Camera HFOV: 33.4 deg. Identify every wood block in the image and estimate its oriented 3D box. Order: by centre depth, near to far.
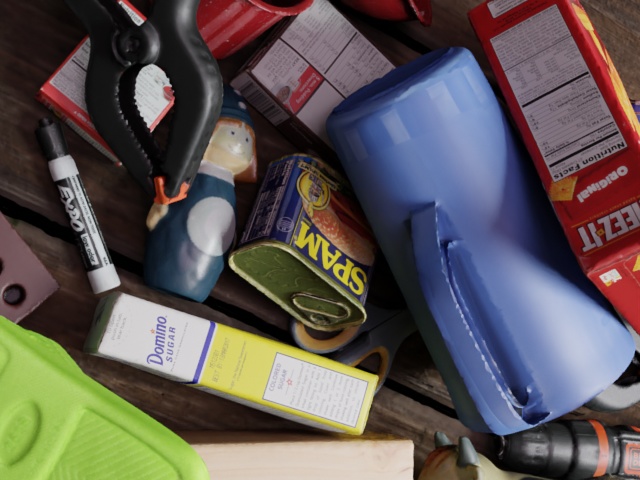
[{"bbox_3d":[-0.051,0.173,0.703,0.205,0.090,0.091,3,85,-24],"label":"wood block"}]

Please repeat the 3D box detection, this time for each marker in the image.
[{"bbox_3d":[-0.162,-0.024,0.709,0.020,0.020,0.121,-22,95,-23],"label":"marker"}]

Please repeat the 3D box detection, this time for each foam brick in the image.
[{"bbox_3d":[-0.209,0.018,0.668,0.053,0.051,0.078,-42,102,-20],"label":"foam brick"}]

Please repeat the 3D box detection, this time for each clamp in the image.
[{"bbox_3d":[-0.101,-0.129,0.662,0.036,0.165,0.210,-29,105,-66],"label":"clamp"},{"bbox_3d":[0.202,0.101,0.845,0.171,0.039,0.120,23,87,-16],"label":"clamp"}]

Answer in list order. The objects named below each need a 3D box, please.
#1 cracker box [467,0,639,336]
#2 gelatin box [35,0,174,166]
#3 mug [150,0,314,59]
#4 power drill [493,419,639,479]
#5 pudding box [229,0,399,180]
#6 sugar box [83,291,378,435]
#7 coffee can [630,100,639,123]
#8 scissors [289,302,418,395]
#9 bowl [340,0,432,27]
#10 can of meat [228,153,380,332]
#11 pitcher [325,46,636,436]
[{"bbox_3d":[0.191,-0.055,0.722,0.164,0.072,0.214,35,32,-54],"label":"cracker box"},{"bbox_3d":[-0.135,-0.107,0.721,0.073,0.030,0.089,40,72,-14],"label":"gelatin box"},{"bbox_3d":[-0.057,-0.182,0.725,0.093,0.082,0.117,45,46,-18],"label":"mug"},{"bbox_3d":[0.214,0.234,0.828,0.184,0.057,0.187,8,84,-16],"label":"power drill"},{"bbox_3d":[0.005,-0.112,0.777,0.113,0.039,0.090,43,69,-15],"label":"pudding box"},{"bbox_3d":[-0.061,0.080,0.695,0.176,0.093,0.048,22,78,-15],"label":"sugar box"},{"bbox_3d":[0.250,-0.025,0.840,0.102,0.103,0.140,22,77,-20],"label":"coffee can"},{"bbox_3d":[0.056,0.045,0.798,0.201,0.016,0.096,-43,102,-20],"label":"scissors"},{"bbox_3d":[0.028,-0.220,0.757,0.055,0.162,0.162,-18,94,16],"label":"bowl"},{"bbox_3d":[-0.005,0.001,0.737,0.102,0.058,0.084,40,51,-30],"label":"can of meat"},{"bbox_3d":[0.100,0.002,0.712,0.145,0.149,0.243,-32,102,-16],"label":"pitcher"}]
